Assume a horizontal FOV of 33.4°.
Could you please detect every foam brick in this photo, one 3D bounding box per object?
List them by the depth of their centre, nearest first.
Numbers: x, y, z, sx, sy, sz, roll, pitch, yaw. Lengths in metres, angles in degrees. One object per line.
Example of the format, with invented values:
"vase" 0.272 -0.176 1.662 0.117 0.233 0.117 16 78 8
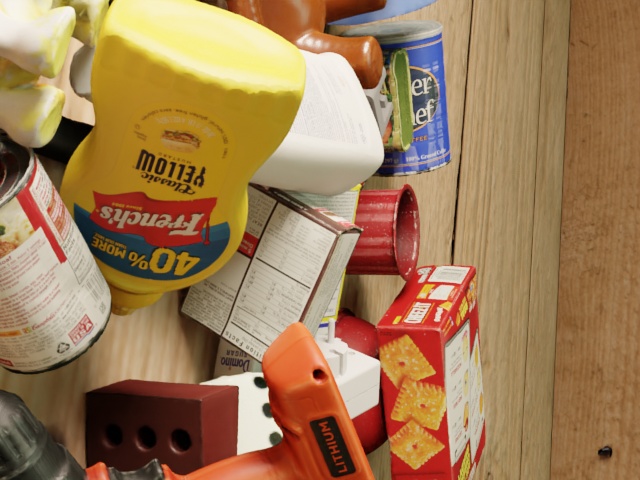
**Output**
"foam brick" -0.094 0.115 0.641 0.051 0.078 0.053 -5 95 -72

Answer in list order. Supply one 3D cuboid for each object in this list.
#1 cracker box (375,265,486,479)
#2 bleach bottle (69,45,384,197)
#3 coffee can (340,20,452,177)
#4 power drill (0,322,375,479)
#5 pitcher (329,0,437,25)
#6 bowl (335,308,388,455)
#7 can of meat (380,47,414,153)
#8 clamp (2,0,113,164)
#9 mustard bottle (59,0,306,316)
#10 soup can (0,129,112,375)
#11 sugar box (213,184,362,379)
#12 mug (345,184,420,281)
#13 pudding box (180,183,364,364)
"cracker box" 0.114 0.151 1.072 0.164 0.072 0.214 -47 134 -62
"bleach bottle" -0.055 -0.086 0.647 0.250 0.068 0.102 6 56 -58
"coffee can" 0.078 -0.146 1.087 0.102 0.103 0.140 -47 134 -62
"power drill" -0.076 0.117 0.560 0.057 0.187 0.184 -122 -171 -56
"pitcher" 0.031 -0.314 0.909 0.149 0.145 0.243 -67 148 -63
"bowl" 0.047 0.149 1.071 0.162 0.055 0.162 0 90 -71
"can of meat" 0.041 -0.131 1.011 0.057 0.084 0.102 -48 135 -62
"clamp" -0.115 -0.068 0.641 0.210 0.036 0.164 60 36 -49
"mustard bottle" -0.081 -0.027 0.541 0.058 0.096 0.192 -88 -162 -45
"soup can" -0.147 0.007 0.504 0.102 0.069 0.068 71 27 -43
"sugar box" -0.025 0.037 0.802 0.093 0.048 0.176 0 106 -51
"mug" 0.050 -0.006 1.040 0.117 0.082 0.093 12 79 -70
"pudding box" -0.035 0.022 0.729 0.039 0.090 0.113 -13 130 -63
